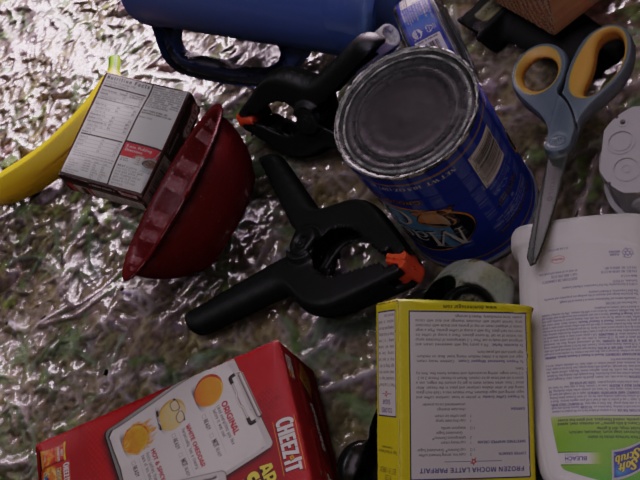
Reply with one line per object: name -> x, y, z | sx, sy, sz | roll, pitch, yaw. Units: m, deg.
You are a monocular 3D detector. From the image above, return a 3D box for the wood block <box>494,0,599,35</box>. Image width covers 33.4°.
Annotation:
wood block -> 0.215, -0.261, 0.797 | 0.206, 0.090, 0.091 | -38, 48, -8

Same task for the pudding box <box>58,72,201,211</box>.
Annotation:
pudding box -> -0.171, -0.089, 0.964 | 0.090, 0.039, 0.113 | 15, 70, 18

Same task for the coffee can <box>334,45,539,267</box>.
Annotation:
coffee can -> 0.085, -0.054, 0.750 | 0.103, 0.140, 0.103 | -13, 59, 22

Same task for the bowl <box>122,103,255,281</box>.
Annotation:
bowl -> -0.098, -0.028, 0.864 | 0.162, 0.055, 0.162 | -54, 17, 25

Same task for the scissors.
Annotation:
scissors -> 0.152, -0.072, 0.736 | 0.096, 0.016, 0.201 | 14, 63, 42

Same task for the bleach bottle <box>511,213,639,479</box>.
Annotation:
bleach bottle -> 0.170, 0.110, 0.663 | 0.103, 0.068, 0.251 | -7, 63, 27

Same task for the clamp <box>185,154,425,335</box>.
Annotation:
clamp -> -0.005, 0.001, 0.820 | 0.210, 0.036, 0.164 | -1, 63, 42

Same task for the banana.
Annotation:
banana -> -0.248, -0.093, 1.026 | 0.198, 0.037, 0.070 | -44, 34, -1

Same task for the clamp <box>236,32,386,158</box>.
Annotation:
clamp -> 0.006, -0.095, 0.863 | 0.172, 0.120, 0.039 | -6, 19, 47

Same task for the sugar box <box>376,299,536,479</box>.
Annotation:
sugar box -> 0.083, 0.126, 0.652 | 0.093, 0.048, 0.176 | 3, 85, -16

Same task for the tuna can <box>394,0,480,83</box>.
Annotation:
tuna can -> 0.091, -0.154, 0.836 | 0.034, 0.086, 0.086 | -26, 54, 16

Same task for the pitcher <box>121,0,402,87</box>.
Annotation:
pitcher -> -0.044, -0.218, 0.916 | 0.243, 0.149, 0.145 | 17, 71, 23

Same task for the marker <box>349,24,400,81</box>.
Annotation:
marker -> 0.023, -0.138, 0.858 | 0.121, 0.020, 0.020 | -30, 45, 53

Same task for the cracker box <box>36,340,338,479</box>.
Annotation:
cracker box -> -0.092, 0.191, 0.758 | 0.214, 0.072, 0.164 | -24, 56, 14
